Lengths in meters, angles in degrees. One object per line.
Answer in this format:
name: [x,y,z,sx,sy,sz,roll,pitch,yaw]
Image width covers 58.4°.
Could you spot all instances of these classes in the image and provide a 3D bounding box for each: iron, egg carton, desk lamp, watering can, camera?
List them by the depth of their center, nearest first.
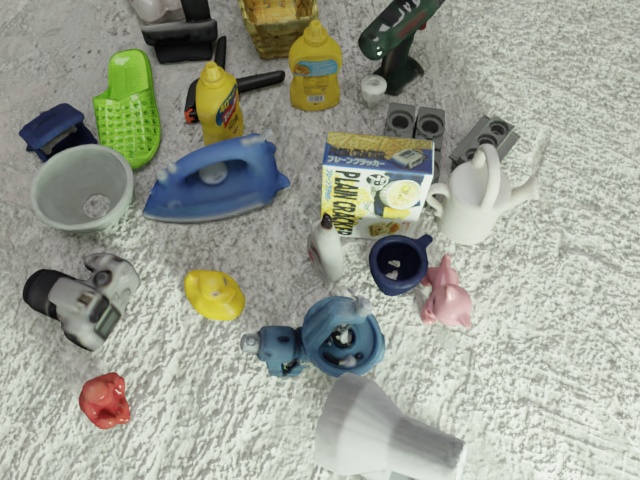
desk lamp: [0.095,0.268,0.733,0.203,0.213,0.118,21,65,9]
camera: [-0.374,0.077,0.880,0.136,0.101,0.143,21,65,9]
watering can: [0.262,-0.081,0.925,0.173,0.194,0.101,-19,65,-10]
iron: [-0.185,-0.111,0.957,0.258,0.141,0.118,-19,65,-11]
egg carton: [-0.348,-0.515,1.196,0.107,0.069,0.150,-31,68,-16]

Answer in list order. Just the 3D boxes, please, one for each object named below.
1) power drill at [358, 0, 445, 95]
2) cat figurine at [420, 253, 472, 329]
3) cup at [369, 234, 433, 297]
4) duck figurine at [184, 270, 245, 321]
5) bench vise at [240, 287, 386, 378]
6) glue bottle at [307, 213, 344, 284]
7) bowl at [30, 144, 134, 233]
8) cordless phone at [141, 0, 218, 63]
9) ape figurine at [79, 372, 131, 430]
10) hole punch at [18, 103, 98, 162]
power drill: [0.162,-0.381,1.065,0.230,0.208,0.075,-41,71,-19]
cat figurine: [0.197,0.083,0.883,0.067,0.118,0.128,2,63,0]
cup: [0.129,0.042,0.915,0.118,0.095,0.091,-37,70,-18]
duck figurine: [-0.169,0.075,0.895,0.104,0.086,0.077,30,66,13]
bench vise: [-0.002,0.141,0.791,0.207,0.220,0.121,-19,65,-11]
glue bottle: [0.008,0.003,0.887,0.037,0.173,0.078,-28,67,-14]
bowl: [-0.391,-0.075,0.970,0.167,0.075,0.167,1,63,-1]
cordless phone: [-0.275,-0.437,1.094,0.147,0.185,0.094,-11,64,-7]
ape figurine: [-0.310,0.223,0.813,0.076,0.092,0.078,18,64,8]
hole punch: [-0.474,-0.195,1.019,0.101,0.091,0.109,41,69,17]
